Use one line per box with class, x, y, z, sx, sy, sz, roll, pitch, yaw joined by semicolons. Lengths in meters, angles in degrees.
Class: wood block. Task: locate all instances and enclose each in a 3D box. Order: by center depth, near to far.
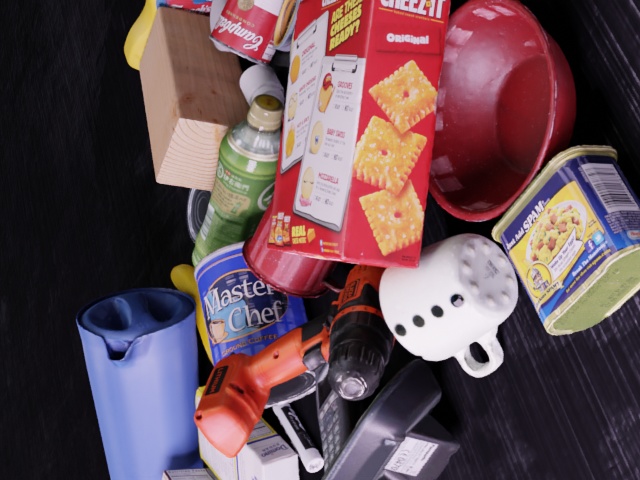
wood block;-0.139;-0.159;1.189;0.206;0.090;0.091;-107;34;-43

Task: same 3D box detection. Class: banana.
banana;-0.139;0.084;1.257;0.070;0.037;0.198;-62;39;34

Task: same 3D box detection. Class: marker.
marker;-0.029;0.186;1.078;0.121;0.020;0.020;53;132;48

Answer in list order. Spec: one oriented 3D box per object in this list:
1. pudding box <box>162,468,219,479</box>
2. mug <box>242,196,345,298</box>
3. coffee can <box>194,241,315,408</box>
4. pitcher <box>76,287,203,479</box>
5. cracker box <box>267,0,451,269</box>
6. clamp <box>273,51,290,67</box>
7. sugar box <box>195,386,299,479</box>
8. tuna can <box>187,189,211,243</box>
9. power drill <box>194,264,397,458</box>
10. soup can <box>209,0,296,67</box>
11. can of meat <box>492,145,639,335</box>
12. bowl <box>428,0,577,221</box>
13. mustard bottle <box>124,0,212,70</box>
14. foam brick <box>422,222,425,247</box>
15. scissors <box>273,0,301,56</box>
pudding box;-0.112;0.288;1.147;0.114;0.089;0.039;36;119;55
mug;-0.007;0.001;0.993;0.117;0.093;0.082;39;122;19
coffee can;-0.062;0.085;1.057;0.103;0.102;0.140;-48;49;49
pitcher;-0.196;0.181;1.241;0.145;0.149;0.243;22;122;48
cracker box;0.028;-0.089;0.833;0.164;0.072;0.214;-175;93;-68
clamp;0.014;-0.147;1.003;0.210;0.036;0.164;-38;58;58
sugar box;-0.077;0.227;1.121;0.176;0.048;0.093;32;129;54
tuna can;-0.124;-0.034;1.240;0.086;0.033;0.086;-6;83;60
power drill;-0.015;0.107;0.887;0.188;0.057;0.184;-33;14;21
soup can;-0.061;-0.237;1.087;0.102;0.068;0.069;-62;36;12
can of meat;0.171;0.002;0.704;0.102;0.057;0.084;-56;45;43
bowl;0.134;-0.093;0.773;0.162;0.055;0.162;-5;84;60
mustard bottle;-0.159;-0.282;1.252;0.192;0.096;0.058;-61;36;38
foam brick;0.048;-0.010;0.922;0.078;0.052;0.051;3;91;59
scissors;-0.001;-0.240;0.983;0.202;0.016;0.096;122;143;-47
